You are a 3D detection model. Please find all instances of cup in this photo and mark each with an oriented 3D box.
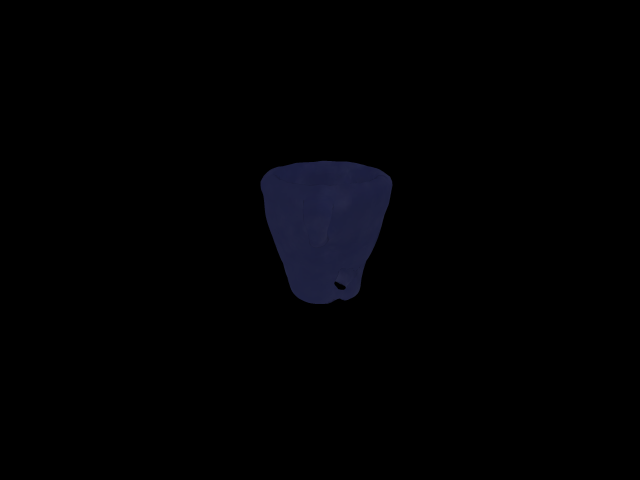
[{"bbox_3d":[0.004,0.001,0.400,0.091,0.095,0.118,1,19,4],"label":"cup"}]
